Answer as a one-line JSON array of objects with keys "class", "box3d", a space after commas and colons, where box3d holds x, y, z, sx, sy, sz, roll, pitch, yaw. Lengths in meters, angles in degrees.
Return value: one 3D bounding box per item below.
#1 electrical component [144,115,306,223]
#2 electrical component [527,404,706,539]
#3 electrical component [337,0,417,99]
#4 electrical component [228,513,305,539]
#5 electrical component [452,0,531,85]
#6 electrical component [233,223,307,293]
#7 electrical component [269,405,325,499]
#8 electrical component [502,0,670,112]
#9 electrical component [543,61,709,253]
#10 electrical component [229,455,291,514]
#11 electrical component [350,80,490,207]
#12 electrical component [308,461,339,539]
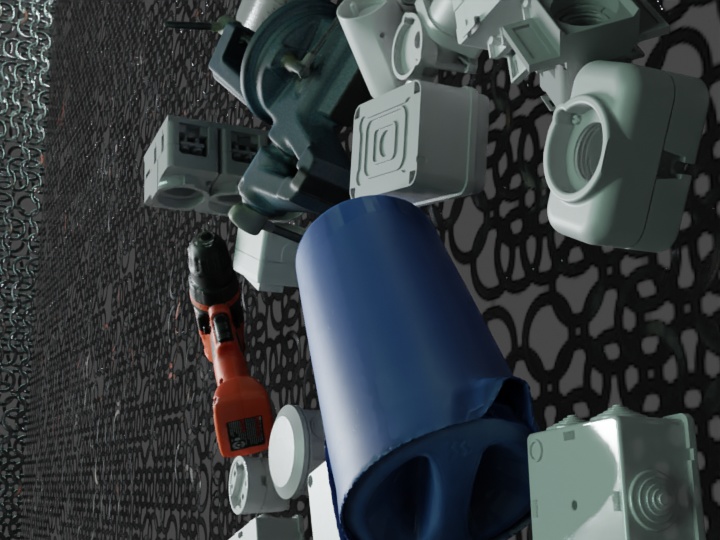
[{"class": "electrical component", "box3d": [-0.125, -0.091, 1.043, 0.089, 0.150, 0.061, 140, 131, -57]}, {"class": "electrical component", "box3d": [0.131, 0.123, 0.563, 0.100, 0.048, 0.099, 149, 124, -61]}, {"class": "electrical component", "box3d": [0.024, -0.188, 0.848, 0.043, 0.077, 0.079, 7, 49, 35]}, {"class": "electrical component", "box3d": [-0.088, 0.282, 1.003, 0.099, 0.048, 0.099, 132, 138, -51]}, {"class": "electrical component", "box3d": [0.110, -0.181, 0.655, 0.121, 0.063, 0.078, 138, 133, -56]}, {"class": "electrical component", "box3d": [-0.082, -0.014, 1.039, 0.096, 0.062, 0.061, -157, 74, -64]}, {"class": "electrical component", "box3d": [-0.045, 0.158, 0.934, 0.080, 0.051, 0.080, -174, 90, -65]}, {"class": "electrical component", "box3d": [0.125, -0.123, 0.601, 0.042, 0.081, 0.063, -110, 6, -46]}, {"class": "electrical component", "box3d": [0.138, -0.061, 0.574, 0.054, 0.059, 0.095, -149, 67, -63]}, {"class": "electrical component", "box3d": [-0.096, 0.207, 1.038, 0.055, 0.047, 0.055, -174, 90, -65]}, {"class": "electrical component", "box3d": [0.042, -0.089, 0.790, 0.113, 0.057, 0.078, 173, 102, -65]}, {"class": "electrical component", "box3d": [0.010, 0.188, 0.803, 0.108, 0.056, 0.108, 132, 137, -52]}]
